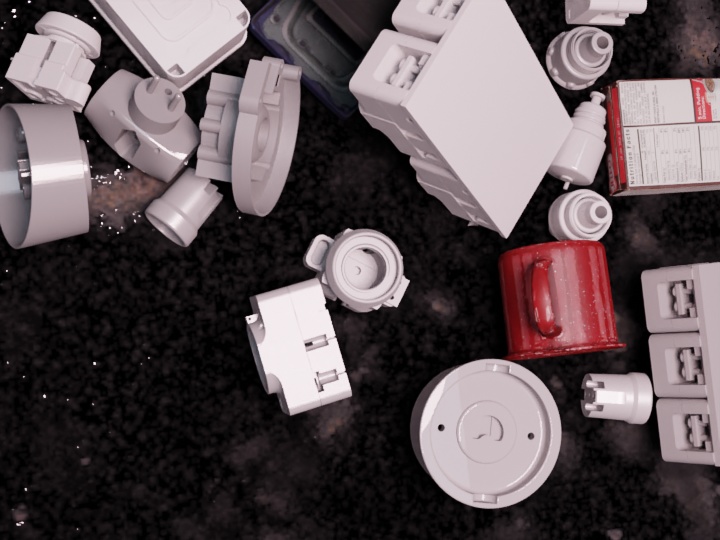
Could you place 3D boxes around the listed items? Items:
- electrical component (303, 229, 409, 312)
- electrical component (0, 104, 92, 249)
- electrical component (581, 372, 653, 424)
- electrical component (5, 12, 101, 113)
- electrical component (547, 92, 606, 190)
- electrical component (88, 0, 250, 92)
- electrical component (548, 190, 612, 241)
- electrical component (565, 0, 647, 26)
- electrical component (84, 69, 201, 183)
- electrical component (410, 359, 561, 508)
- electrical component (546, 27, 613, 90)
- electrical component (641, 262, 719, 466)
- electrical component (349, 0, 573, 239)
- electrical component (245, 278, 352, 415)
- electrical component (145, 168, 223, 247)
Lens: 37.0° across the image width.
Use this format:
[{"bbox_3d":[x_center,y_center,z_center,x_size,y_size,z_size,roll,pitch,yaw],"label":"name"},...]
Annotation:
[{"bbox_3d":[0.000,0.000,0.801,0.078,0.057,0.058,27,82,-9],"label":"electrical component"},{"bbox_3d":[-0.221,-0.066,0.741,0.064,0.099,0.099,-9,88,-18],"label":"electrical component"},{"bbox_3d":[0.201,0.100,0.846,0.046,0.040,0.040,4,86,-5],"label":"electrical component"},{"bbox_3d":[-0.215,-0.150,0.768,0.066,0.048,0.055,16,78,17],"label":"electrical component"},{"bbox_3d":[0.175,-0.103,0.851,0.040,0.040,0.078,23,82,-9],"label":"electrical component"},{"bbox_3d":[-0.143,-0.194,0.783,0.078,0.057,0.113,-41,95,-12],"label":"electrical component"},{"bbox_3d":[0.175,-0.042,0.836,0.043,0.062,0.043,1,87,-12],"label":"electrical component"},{"bbox_3d":[0.190,-0.245,0.858,0.056,0.050,0.089,-1,87,-12],"label":"electrical component"},{"bbox_3d":[-0.148,-0.111,0.767,0.077,0.079,0.043,40,55,-7],"label":"electrical component"},{"bbox_3d":[0.090,0.120,0.810,0.108,0.060,0.108,1,87,-12],"label":"electrical component"},{"bbox_3d":[0.178,-0.170,0.844,0.048,0.062,0.048,1,87,-12],"label":"electrical component"},{"bbox_3d":[0.274,0.069,0.840,0.089,0.062,0.150,-5,88,-36],"label":"electrical component"},{"bbox_3d":[0.075,-0.117,0.770,0.105,0.060,0.186,-58,143,-9],"label":"electrical component"},{"bbox_3d":[-0.049,0.057,0.790,0.056,0.050,0.089,-16,90,-12],"label":"electrical component"},{"bbox_3d":[-0.128,-0.047,0.787,0.040,0.040,0.046,40,75,-7],"label":"electrical component"}]
